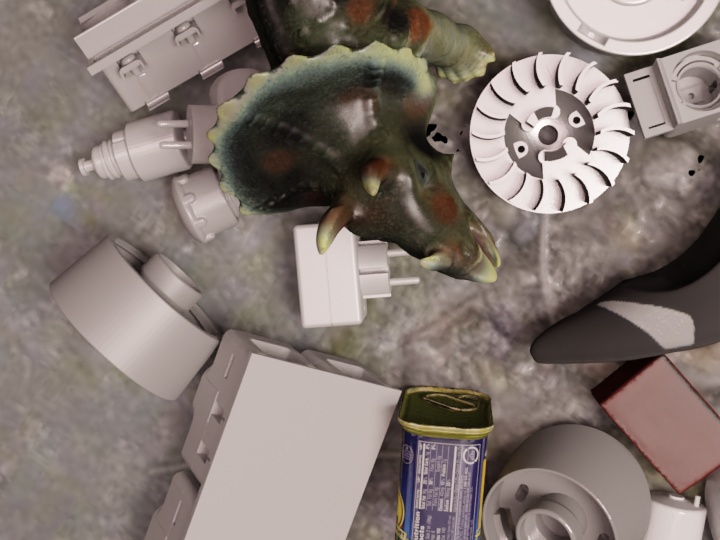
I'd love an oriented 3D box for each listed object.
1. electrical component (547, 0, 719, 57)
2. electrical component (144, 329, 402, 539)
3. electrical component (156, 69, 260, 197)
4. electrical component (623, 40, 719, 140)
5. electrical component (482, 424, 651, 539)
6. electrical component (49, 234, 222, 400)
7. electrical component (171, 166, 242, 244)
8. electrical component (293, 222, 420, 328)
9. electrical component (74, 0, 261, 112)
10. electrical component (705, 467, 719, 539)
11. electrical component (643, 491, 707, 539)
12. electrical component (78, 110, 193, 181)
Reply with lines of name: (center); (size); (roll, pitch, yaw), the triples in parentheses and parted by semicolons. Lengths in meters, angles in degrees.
electrical component: (0.165, -0.183, 0.662); (0.108, 0.060, 0.108); (0, 94, 5)
electrical component: (-0.063, 0.141, 0.683); (0.105, 0.060, 0.186); (17, 96, -28)
electrical component: (-0.087, -0.085, 0.674); (0.079, 0.044, 0.077); (-2, 52, -16)
electrical component: (0.206, -0.110, 0.662); (0.081, 0.064, 0.042); (-17, 85, 6)
electrical component: (0.130, 0.156, 0.687); (0.099, 0.064, 0.099); (10, 111, 28)
electrical component: (-0.135, 0.023, 0.682); (0.108, 0.108, 0.060); (44, 90, 0)
electrical component: (-0.089, -0.049, 0.703); (0.062, 0.048, 0.048); (-24, 92, -2)
electrical component: (0.000, 0.000, 0.697); (0.077, 0.047, 0.065); (-4, 94, 5)
electrical component: (-0.111, -0.158, 0.682); (0.121, 0.078, 0.063); (-29, 120, 6)
electrical component: (0.252, 0.156, 0.673); (0.051, 0.080, 0.080); (-11, 93, 0)
electrical component: (0.199, 0.180, 0.697); (0.040, 0.040, 0.078); (9, 95, 4)
electrical component: (-0.146, -0.077, 0.706); (0.078, 0.040, 0.040); (-15, 93, 6)
